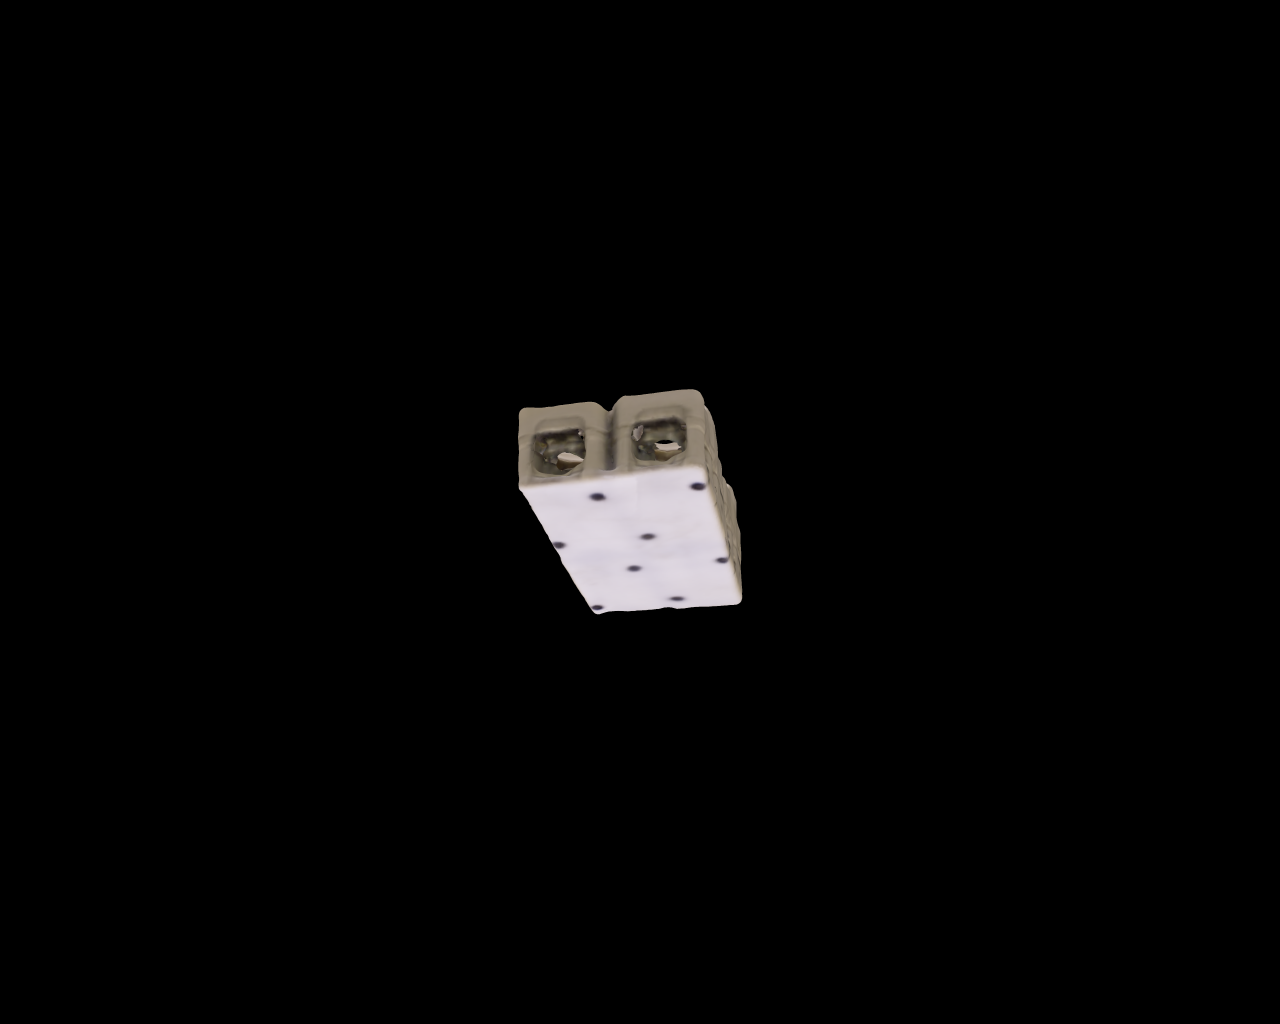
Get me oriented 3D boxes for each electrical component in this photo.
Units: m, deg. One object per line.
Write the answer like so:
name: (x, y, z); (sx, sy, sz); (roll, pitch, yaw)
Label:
electrical component: (0.001, -0.003, 0.650); (0.105, 0.060, 0.186); (-5, -28, 10)
